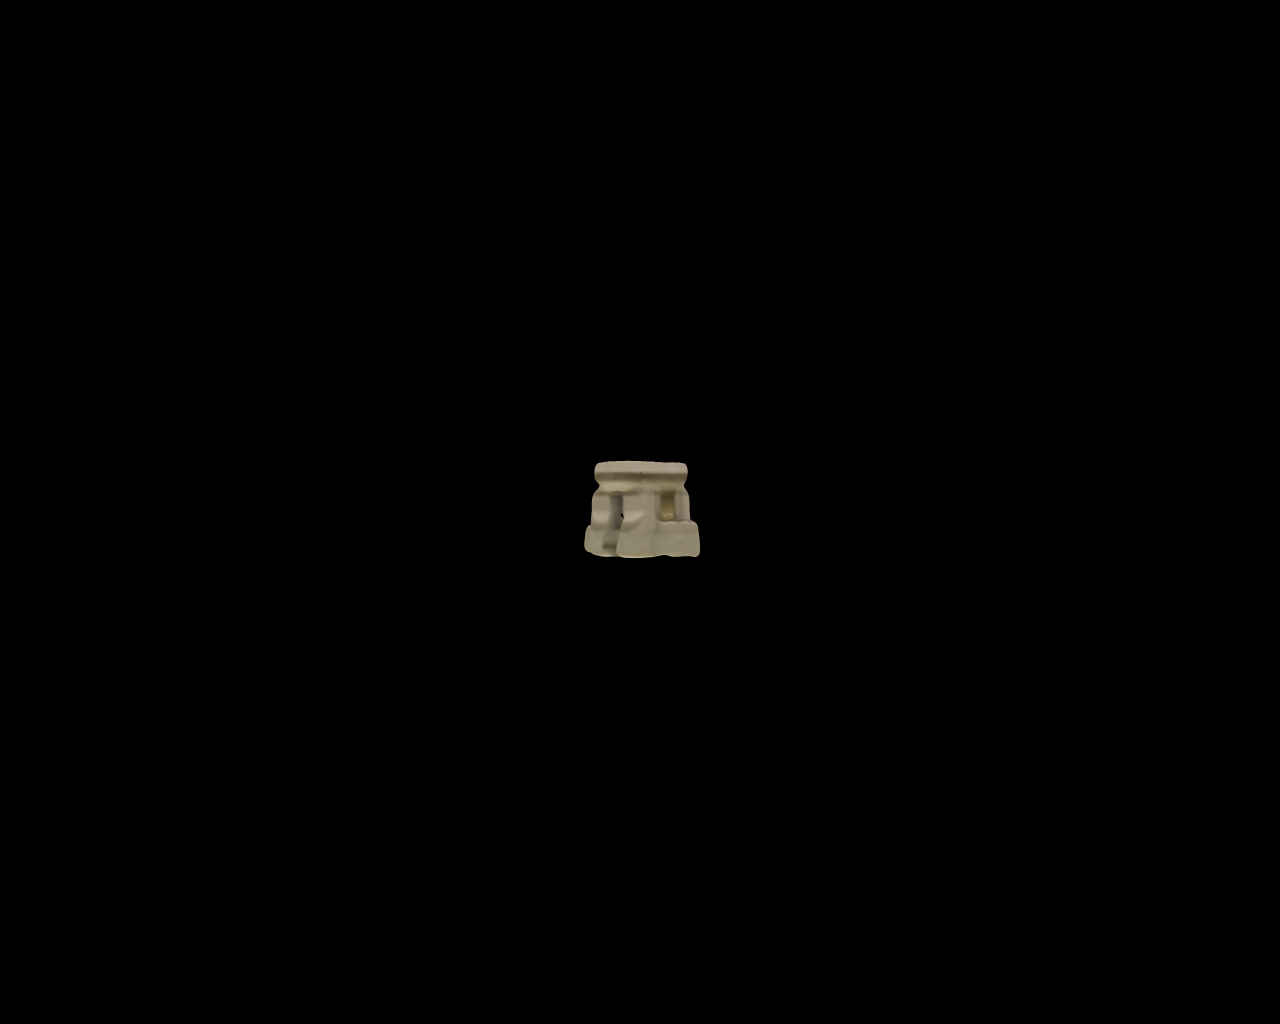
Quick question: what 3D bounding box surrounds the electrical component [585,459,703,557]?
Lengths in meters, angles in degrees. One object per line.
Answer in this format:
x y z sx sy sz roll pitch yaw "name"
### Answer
0.001 -0.003 0.650 0.078 0.057 0.058 0 0 44 "electrical component"
